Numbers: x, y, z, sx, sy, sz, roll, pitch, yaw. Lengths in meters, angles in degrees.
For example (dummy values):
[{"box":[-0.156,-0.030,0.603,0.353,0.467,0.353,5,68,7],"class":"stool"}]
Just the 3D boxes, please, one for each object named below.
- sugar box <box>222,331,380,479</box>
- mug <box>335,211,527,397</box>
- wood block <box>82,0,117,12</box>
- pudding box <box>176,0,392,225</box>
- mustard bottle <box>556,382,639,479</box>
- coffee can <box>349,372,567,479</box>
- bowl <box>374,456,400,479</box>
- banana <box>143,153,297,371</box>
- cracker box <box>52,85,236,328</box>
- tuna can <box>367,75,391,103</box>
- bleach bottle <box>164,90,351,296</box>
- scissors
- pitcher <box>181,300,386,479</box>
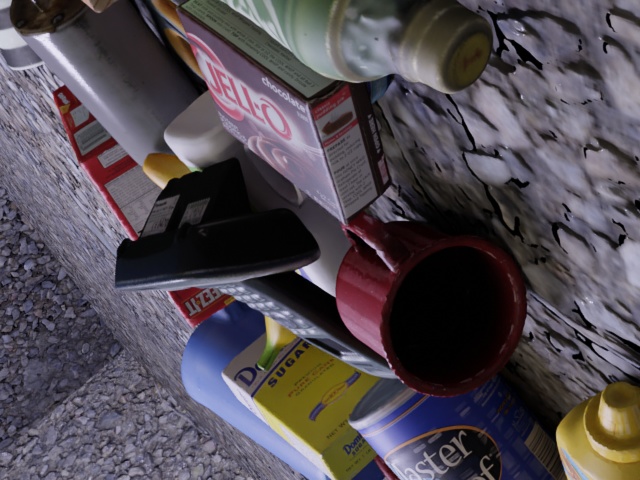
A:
[{"box":[-0.003,0.124,0.885,0.176,0.093,0.048,28,152,53],"class":"sugar box"},{"box":[0.052,0.027,0.620,0.117,0.093,0.082,45,173,-25],"class":"mug"},{"box":[-0.164,-0.232,0.602,0.206,0.090,0.090,41,163,28],"class":"wood block"},{"box":[-0.018,-0.072,0.542,0.114,0.039,0.090,37,160,35],"class":"pudding box"},{"box":[0.178,0.139,0.601,0.096,0.058,0.191,42,165,43],"class":"mustard bottle"},{"box":[0.103,0.144,0.739,0.140,0.102,0.103,49,165,-1],"class":"coffee can"},{"box":[0.112,0.214,0.968,0.162,0.055,0.162,45,164,16],"class":"bowl"},{"box":[-0.061,0.006,0.831,0.198,0.069,0.037,61,165,-12],"class":"banana"},{"box":[-0.163,-0.045,1.021,0.213,0.072,0.164,62,175,-36],"class":"cracker box"},{"box":[-0.002,-0.103,0.569,0.086,0.033,0.086,45,164,16],"class":"tuna can"},{"box":[-0.005,0.001,0.775,0.250,0.068,0.103,52,162,-23],"class":"bleach bottle"},{"box":[-0.130,-0.179,0.773,0.202,0.016,0.096,40,163,30],"class":"scissors"},{"box":[-0.026,0.173,1.119,0.149,0.145,0.243,26,-178,-45],"class":"pitcher"}]
